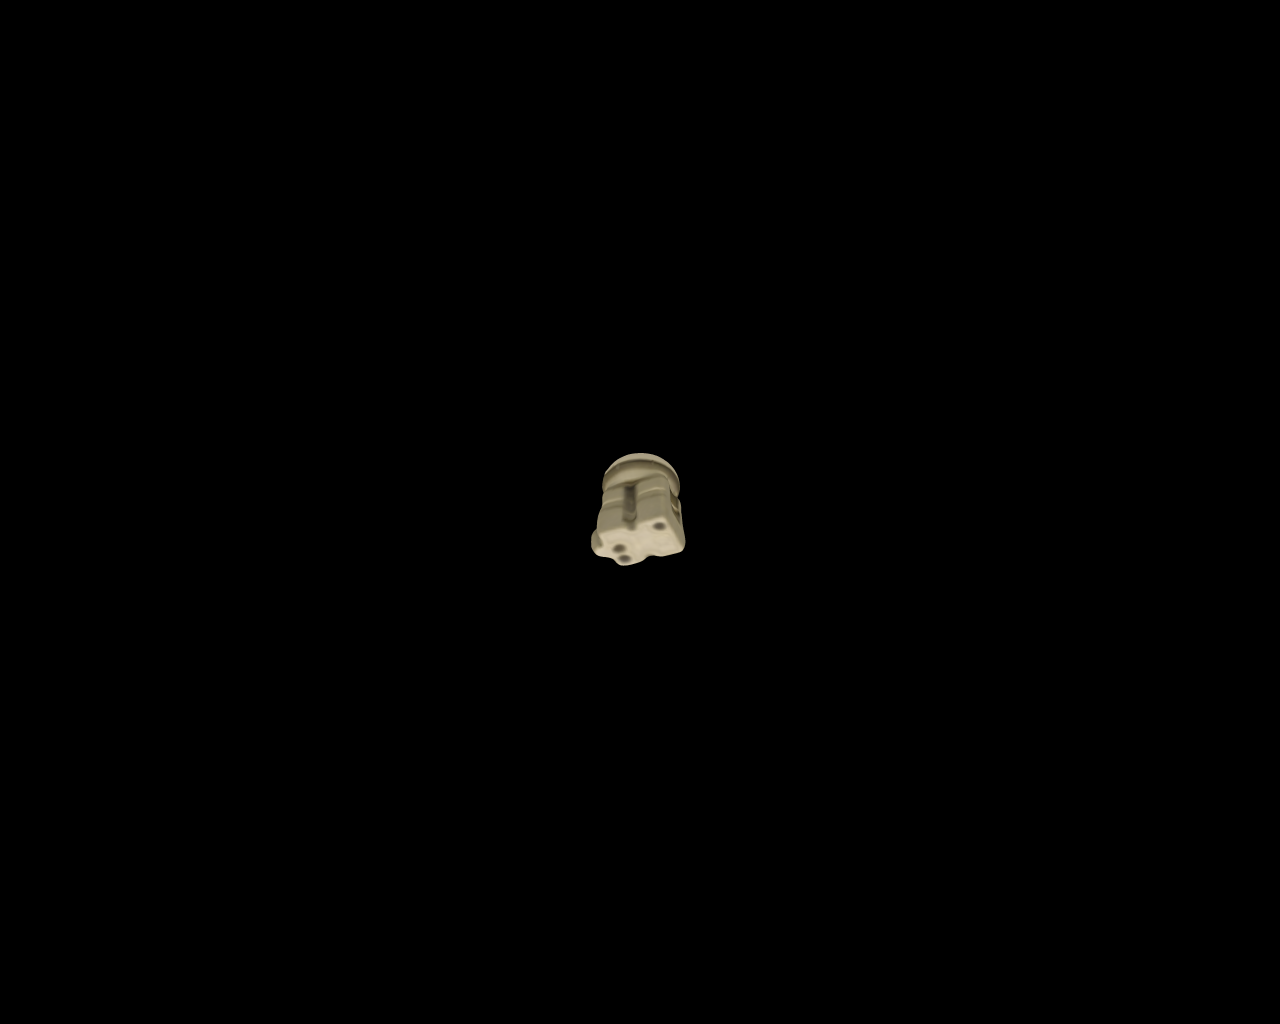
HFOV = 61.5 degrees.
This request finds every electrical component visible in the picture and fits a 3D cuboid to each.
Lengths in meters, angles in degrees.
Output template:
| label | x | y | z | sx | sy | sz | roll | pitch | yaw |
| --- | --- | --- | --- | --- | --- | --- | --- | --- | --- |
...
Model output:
| label | x | y | z | sx | sy | sz | roll | pitch | yaw |
| --- | --- | --- | --- | --- | --- | --- | --- | --- | --- |
| electrical component | 0.001 | -0.003 | 0.650 | 0.066 | 0.055 | 0.048 | -14 | -43 | 15 |
